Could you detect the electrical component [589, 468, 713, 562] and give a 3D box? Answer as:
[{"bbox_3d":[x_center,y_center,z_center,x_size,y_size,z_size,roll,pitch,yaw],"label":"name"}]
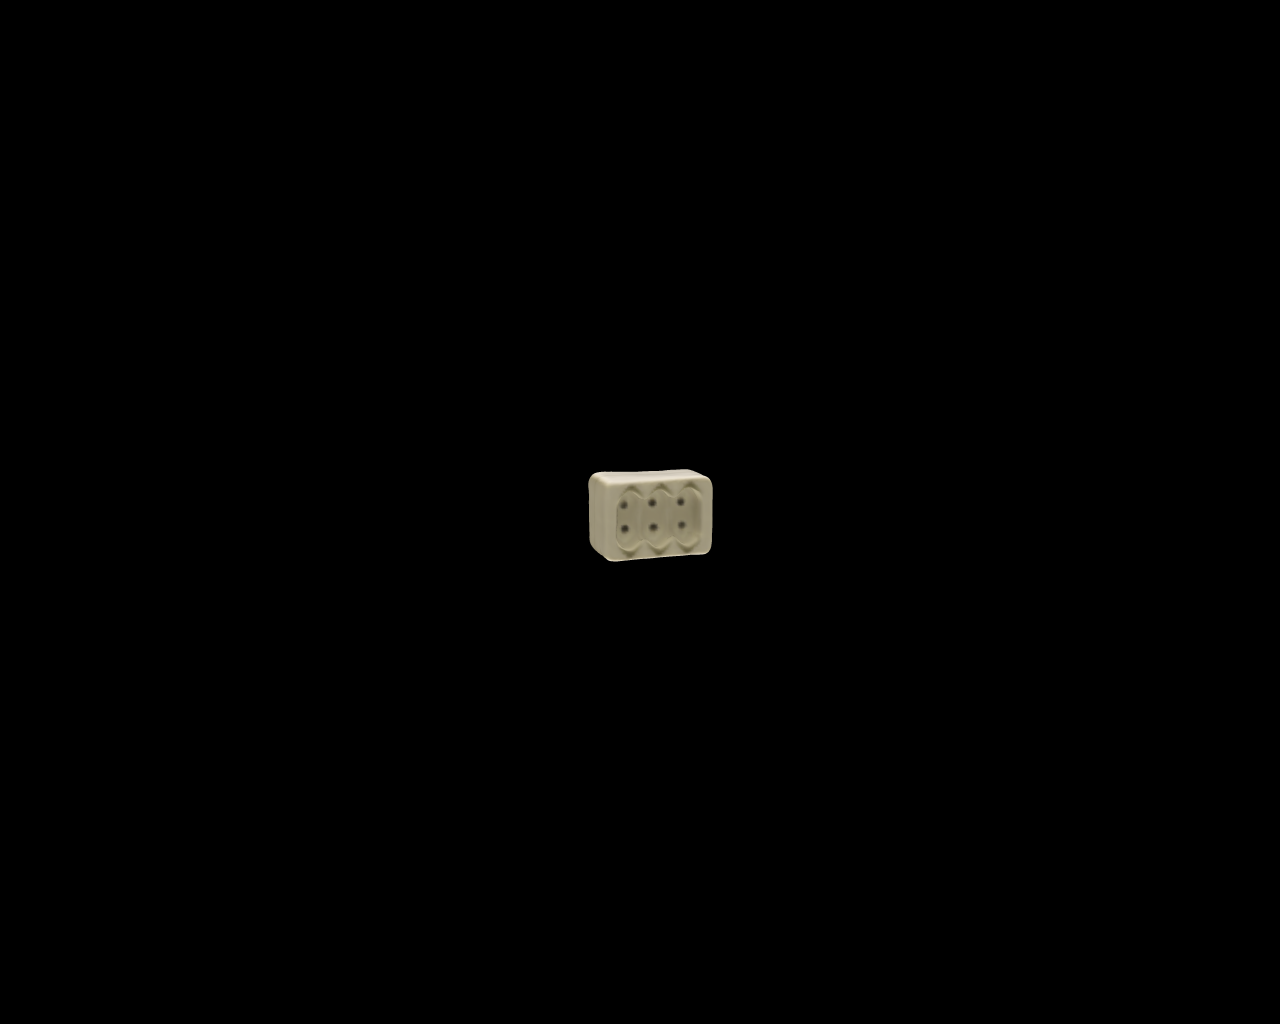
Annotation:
[{"bbox_3d":[0.001,-0.003,0.650,0.066,0.047,0.077,-3,12,-16],"label":"electrical component"}]
